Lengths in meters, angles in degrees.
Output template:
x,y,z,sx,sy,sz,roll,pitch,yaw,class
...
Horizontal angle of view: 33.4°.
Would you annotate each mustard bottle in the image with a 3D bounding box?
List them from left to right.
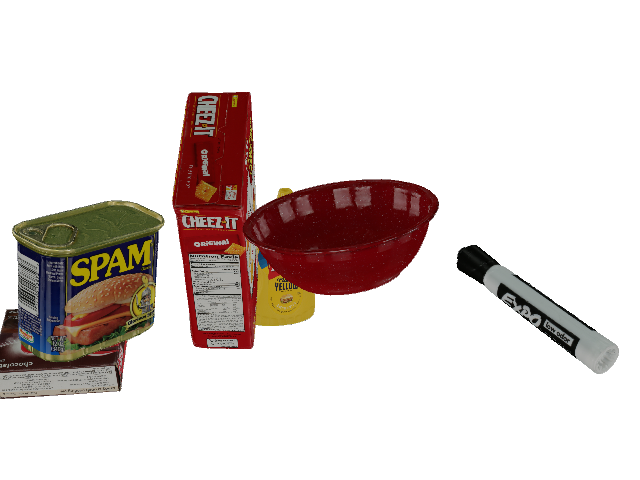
x,y,z,sx,sy,sz,roll,pitch,yaw,class
-0.052,0.020,1.449,0.096,0.192,0.058,-5,25,-18,mustard bottle

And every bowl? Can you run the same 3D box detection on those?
x,y,z,sx,sy,sz,roll,pitch,yaw,class
0.020,0.001,0.879,0.162,0.055,0.162,-8,21,3,bowl

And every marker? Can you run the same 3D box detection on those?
x,y,z,sx,sy,sz,roll,pitch,yaw,class
0.120,0.036,0.613,0.020,0.020,0.121,0,28,-38,marker

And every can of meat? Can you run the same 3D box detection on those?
x,y,z,sx,sy,sz,roll,pitch,yaw,class
-0.159,0.027,0.732,0.058,0.084,0.101,23,27,35,can of meat

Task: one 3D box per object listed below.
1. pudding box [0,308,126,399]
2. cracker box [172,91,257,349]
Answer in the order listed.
x,y,z,sx,sy,sz,roll,pitch,yaw,class
-0.234,0.099,0.966,0.113,0.039,0.090,-5,33,-2,pudding box
-0.102,-0.018,1.081,0.072,0.164,0.214,0,-42,0,cracker box
